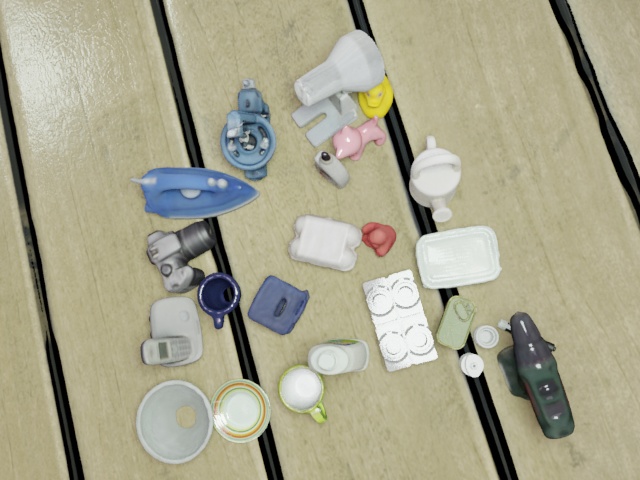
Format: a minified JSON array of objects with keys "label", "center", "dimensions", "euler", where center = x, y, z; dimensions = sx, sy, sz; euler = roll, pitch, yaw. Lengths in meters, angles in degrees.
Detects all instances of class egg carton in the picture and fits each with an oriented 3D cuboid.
[{"label":"egg carton","center":[0.011,0.004,1.223],"dimensions":[0.150,0.069,0.107],"euler":[12,83,9]}]

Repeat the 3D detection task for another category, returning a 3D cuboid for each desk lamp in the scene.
[{"label":"desk lamp","center":[0.032,-0.313,1.194],"dimensions":[0.203,0.213,0.118],"euler":[-37,78,1]}]

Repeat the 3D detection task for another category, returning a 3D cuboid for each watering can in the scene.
[{"label":"watering can","center":[0.235,-0.126,1.149],"dimensions":[0.101,0.194,0.173],"euler":[-29,79,3]}]

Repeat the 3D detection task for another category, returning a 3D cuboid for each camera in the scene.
[{"label":"camera","center":[-0.293,0.026,1.245],"dimensions":[0.137,0.101,0.143],"euler":[-28,79,3]}]

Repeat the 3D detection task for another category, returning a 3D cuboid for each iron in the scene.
[{"label":"iron","center":[-0.271,-0.115,1.242],"dimensions":[0.258,0.141,0.119],"euler":[-1,81,8]}]

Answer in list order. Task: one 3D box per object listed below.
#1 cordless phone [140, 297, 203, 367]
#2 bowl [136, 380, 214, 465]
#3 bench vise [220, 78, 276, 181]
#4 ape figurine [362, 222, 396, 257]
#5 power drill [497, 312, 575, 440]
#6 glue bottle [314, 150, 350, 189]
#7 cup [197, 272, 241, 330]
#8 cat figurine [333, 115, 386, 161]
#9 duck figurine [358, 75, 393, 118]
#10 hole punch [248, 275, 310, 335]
[{"label":"cordless phone","center":[-0.317,0.190,1.181],"dimensions":[0.094,0.185,0.147],"euler":[-14,80,6]},{"label":"bowl","center":[-0.294,0.378,1.207],"dimensions":[0.167,0.075,0.167],"euler":[-1,82,8]},{"label":"bench vise","center":[-0.167,-0.246,1.207],"dimensions":[0.121,0.220,0.207],"euler":[-20,79,5]},{"label":"ape figurine","center":[0.122,-0.005,1.198],"dimensions":[0.076,0.092,0.078],"euler":[-13,80,6]},{"label":"power drill","center":[0.392,0.245,1.066],"dimensions":[0.075,0.208,0.229],"euler":[-21,79,4]},{"label":"glue bottle","center":[0.019,-0.156,1.193],"dimensions":[0.078,0.173,0.037],"euler":[35,88,11]},{"label":"cup","center":[-0.204,0.132,1.220],"dimensions":[0.091,0.095,0.118],"euler":[-3,81,8]},{"label":"cat figurine","center":[0.078,-0.221,1.223],"dimensions":[0.128,0.118,0.067],"euler":[-36,78,1]},{"label":"duck figurine","center":[0.120,-0.327,1.249],"dimensions":[0.077,0.086,0.104],"euler":[3,82,8]},{"label":"hole punch","center":[-0.085,0.137,1.206],"dimensions":[0.101,0.091,0.109],"euler":[27,86,11]}]
